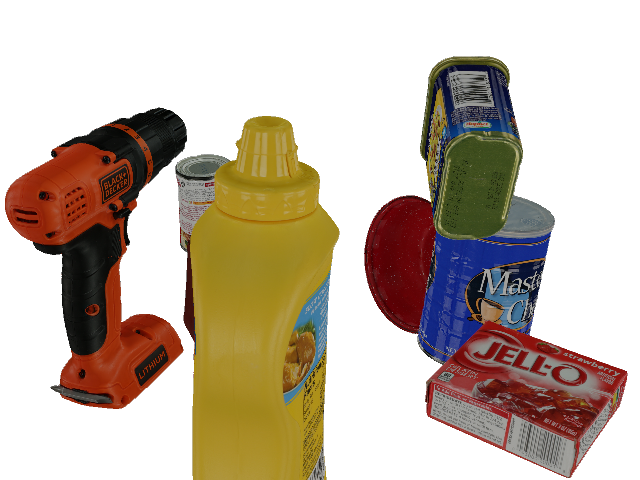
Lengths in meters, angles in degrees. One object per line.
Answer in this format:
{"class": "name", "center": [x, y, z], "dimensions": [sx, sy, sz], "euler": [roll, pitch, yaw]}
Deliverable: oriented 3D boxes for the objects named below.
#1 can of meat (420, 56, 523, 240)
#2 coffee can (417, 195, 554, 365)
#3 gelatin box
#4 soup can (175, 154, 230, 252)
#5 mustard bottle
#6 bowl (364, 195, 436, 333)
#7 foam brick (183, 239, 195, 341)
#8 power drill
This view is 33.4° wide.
{"class": "can of meat", "center": [0.105, -0.063, 0.745], "dimensions": [0.057, 0.084, 0.102], "euler": [1, -44, -2]}
{"class": "coffee can", "center": [0.149, 0.036, 0.974], "dimensions": [0.103, 0.140, 0.103], "euler": [6, 22, -3]}
{"class": "gelatin box", "center": [0.114, 0.084, 0.592], "dimensions": [0.089, 0.030, 0.073], "euler": [21, 35, 28]}
{"class": "soup can", "center": [-0.135, -0.042, 1.254], "dimensions": [0.068, 0.102, 0.068], "euler": [-1, 28, 0]}
{"class": "mustard bottle", "center": [-0.023, 0.043, 0.442], "dimensions": [0.058, 0.192, 0.096], "euler": [8, 24, 11]}
{"class": "bowl", "center": [0.127, 0.025, 1.216], "dimensions": [0.161, 0.162, 0.055], "euler": [0, -7, -40]}
{"class": "foam brick", "center": [-0.089, 0.043, 0.932], "dimensions": [0.053, 0.078, 0.051], "euler": [0, 15, -17]}
{"class": "power drill", "center": [-0.145, 0.010, 0.767], "dimensions": [0.057, 0.188, 0.184], "euler": [7, 26, 25]}
